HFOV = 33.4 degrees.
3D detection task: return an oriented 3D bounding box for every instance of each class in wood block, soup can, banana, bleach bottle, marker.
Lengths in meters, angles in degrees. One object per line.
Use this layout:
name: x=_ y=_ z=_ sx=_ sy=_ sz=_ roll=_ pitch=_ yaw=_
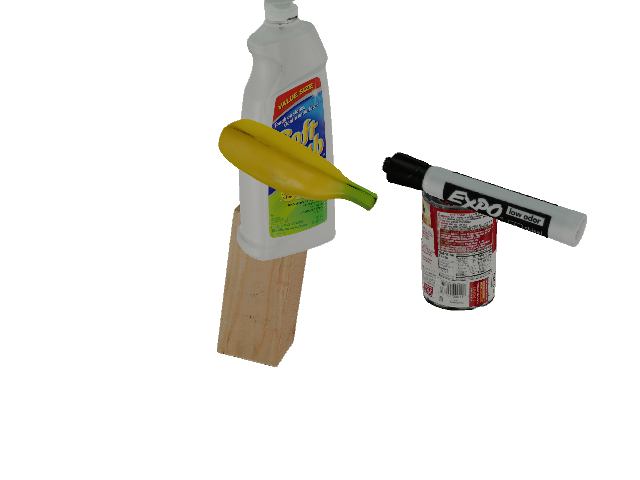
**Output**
wood block: x=-0.076 y=0.052 z=1.444 sx=0.090 sy=0.206 sz=0.090 roll=13 pitch=21 yaw=10
soup can: x=0.125 y=0.004 z=0.962 sx=0.068 sy=0.102 sz=0.068 roll=-2 pitch=23 yaw=1
banana: x=-0.037 y=-0.058 z=0.771 sx=0.069 sy=0.037 sz=0.198 roll=37 pitch=-2 yaw=-33
bleach bottle: x=-0.039 y=-0.110 z=1.035 sx=0.102 sy=0.251 sz=0.068 roll=-16 pitch=31 yaw=-22
marker: x=0.089 y=-0.025 z=0.599 sx=0.121 sy=0.020 sz=0.020 roll=22 pitch=10 yaw=26
